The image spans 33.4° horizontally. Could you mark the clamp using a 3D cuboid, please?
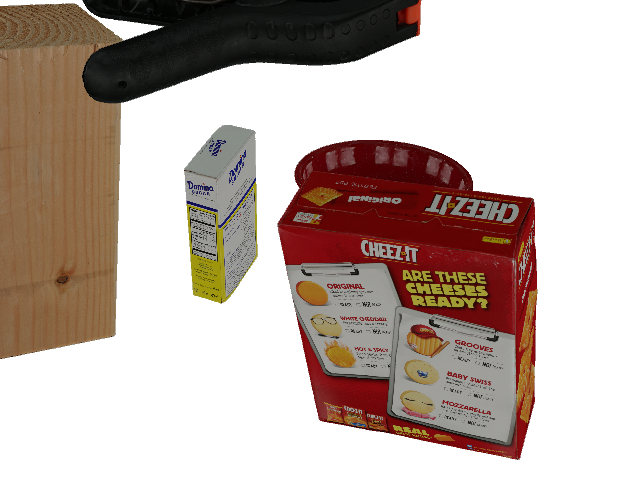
[{"bbox_3d":[-0.034,-0.100,0.502,0.171,0.039,0.120,-3,40,0],"label":"clamp"}]

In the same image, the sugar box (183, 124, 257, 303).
[{"bbox_3d":[-0.105,-0.027,1.143,0.048,0.176,0.093,14,42,17],"label":"sugar box"}]

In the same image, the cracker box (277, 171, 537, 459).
[{"bbox_3d":[0.071,0.057,0.775,0.164,0.214,0.072,8,45,20],"label":"cracker box"}]

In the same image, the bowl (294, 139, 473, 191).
[{"bbox_3d":[0.056,-0.035,0.972,0.162,0.055,0.162,2,28,-1],"label":"bowl"}]

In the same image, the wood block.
[{"bbox_3d":[-0.186,-0.039,0.688,0.090,0.206,0.090,-10,31,-30],"label":"wood block"}]
